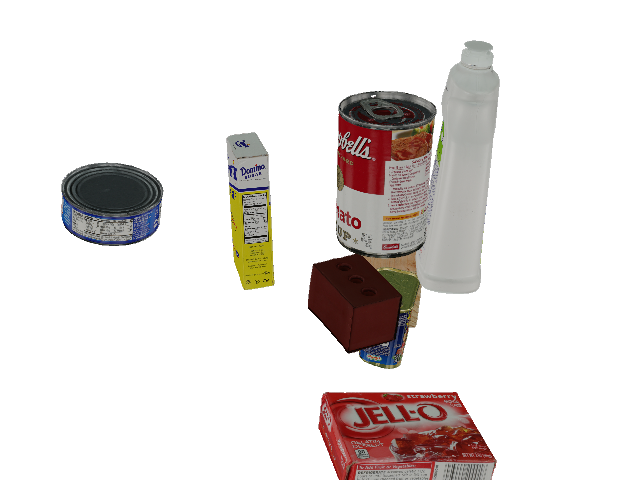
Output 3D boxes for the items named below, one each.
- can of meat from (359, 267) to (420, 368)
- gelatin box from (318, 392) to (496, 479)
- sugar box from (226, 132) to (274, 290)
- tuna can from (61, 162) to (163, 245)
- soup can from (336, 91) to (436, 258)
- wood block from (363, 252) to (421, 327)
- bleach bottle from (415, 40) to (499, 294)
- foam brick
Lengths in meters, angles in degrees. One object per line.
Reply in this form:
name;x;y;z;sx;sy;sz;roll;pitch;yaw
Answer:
can of meat;0.081;0.093;1.279;0.057;0.084;0.102;12;26;7
gelatin box;0.049;0.119;0.631;0.089;0.030;0.073;3;23;-14
sugar box;-0.088;-0.037;1.331;0.048;0.176;0.093;-9;24;-10
tuna can;-0.179;-0.031;0.917;0.086;0.034;0.086;7;33;-5
soup can;0.045;-0.047;0.759;0.068;0.102;0.068;1;28;-1
wood block;0.099;0.038;1.574;0.091;0.090;0.206;4;25;1
bleach bottle;0.144;-0.076;1.088;0.068;0.251;0.102;4;30;-2
foam brick;0.030;0.055;0.965;0.052;0.051;0.078;-13;36;-27
